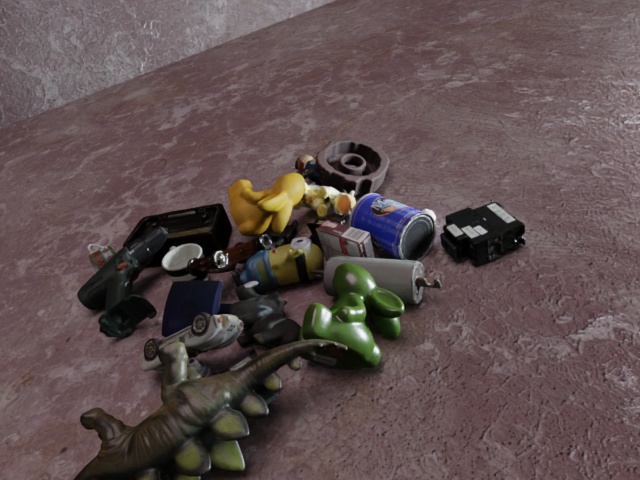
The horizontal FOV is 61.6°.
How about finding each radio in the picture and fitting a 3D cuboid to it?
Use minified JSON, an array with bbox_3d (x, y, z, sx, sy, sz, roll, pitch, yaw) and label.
[{"bbox_3d":[-0.327,-0.012,1.260,0.230,0.073,0.131,-7,36,12],"label":"radio"}]

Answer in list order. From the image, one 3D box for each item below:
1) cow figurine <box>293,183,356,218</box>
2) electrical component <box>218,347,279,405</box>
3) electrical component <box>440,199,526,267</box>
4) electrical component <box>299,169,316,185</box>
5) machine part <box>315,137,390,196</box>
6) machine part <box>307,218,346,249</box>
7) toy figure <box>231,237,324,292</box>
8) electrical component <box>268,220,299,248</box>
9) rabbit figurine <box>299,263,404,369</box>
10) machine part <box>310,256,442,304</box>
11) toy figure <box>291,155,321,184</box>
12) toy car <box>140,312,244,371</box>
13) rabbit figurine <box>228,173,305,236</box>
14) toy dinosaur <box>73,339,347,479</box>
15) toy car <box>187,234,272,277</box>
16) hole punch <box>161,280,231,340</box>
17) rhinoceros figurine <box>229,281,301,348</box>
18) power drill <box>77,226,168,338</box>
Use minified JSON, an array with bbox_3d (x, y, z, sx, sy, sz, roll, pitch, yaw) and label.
[{"bbox_3d":[0.027,-0.087,1.220,0.168,0.068,0.098,17,12,38],"label":"cow figurine"},{"bbox_3d":[-0.101,0.229,0.847,0.075,0.047,0.119,-35,38,-23],"label":"electrical component"},{"bbox_3d":[0.298,-0.012,1.012,0.134,0.058,0.115,-20,32,-4],"label":"electrical component"},{"bbox_3d":[-0.054,-0.125,1.316,0.102,0.078,0.045,-17,10,-10],"label":"electrical component"},{"bbox_3d":[0.077,-0.176,1.297,0.179,0.056,0.179,3,46,-4],"label":"machine part"},{"bbox_3d":[-0.002,-0.003,1.146,0.084,0.039,0.139,10,40,21],"label":"machine part"},{"bbox_3d":[-0.080,0.055,1.059,0.180,0.089,0.082,-23,31,6],"label":"toy figure"},{"bbox_3d":[-0.087,-0.014,1.209,0.063,0.021,0.094,6,43,32],"label":"electrical component"},{"bbox_3d":[0.055,0.110,0.867,0.159,0.121,0.170,11,55,9],"label":"rabbit figurine"},{"bbox_3d":[0.096,0.070,0.964,0.243,0.079,0.079,2,38,25],"label":"machine part"},{"bbox_3d":[-0.020,-0.188,1.399,0.155,0.064,0.057,38,106,50],"label":"toy figure"},{"bbox_3d":[-0.217,0.174,0.903,0.202,0.073,0.056,-28,62,24],"label":"toy car"},{"bbox_3d":[-0.111,-0.088,1.186,0.173,0.121,0.162,-29,24,9],"label":"rabbit figurine"},{"bbox_3d":[-0.183,0.254,0.770,0.471,0.105,0.199,-39,54,-3],"label":"toy dinosaur"},{"bbox_3d":[-0.181,0.035,1.099,0.089,0.053,0.202,-14,6,35],"label":"toy car"},{"bbox_3d":[-0.231,0.137,1.001,0.142,0.092,0.116,-1,41,16],"label":"hole punch"},{"bbox_3d":[-0.102,0.138,0.955,0.112,0.073,0.191,-33,38,-21],"label":"rhinoceros figurine"},{"bbox_3d":[-0.396,0.087,1.109,0.232,0.085,0.207,-37,45,1],"label":"power drill"}]
